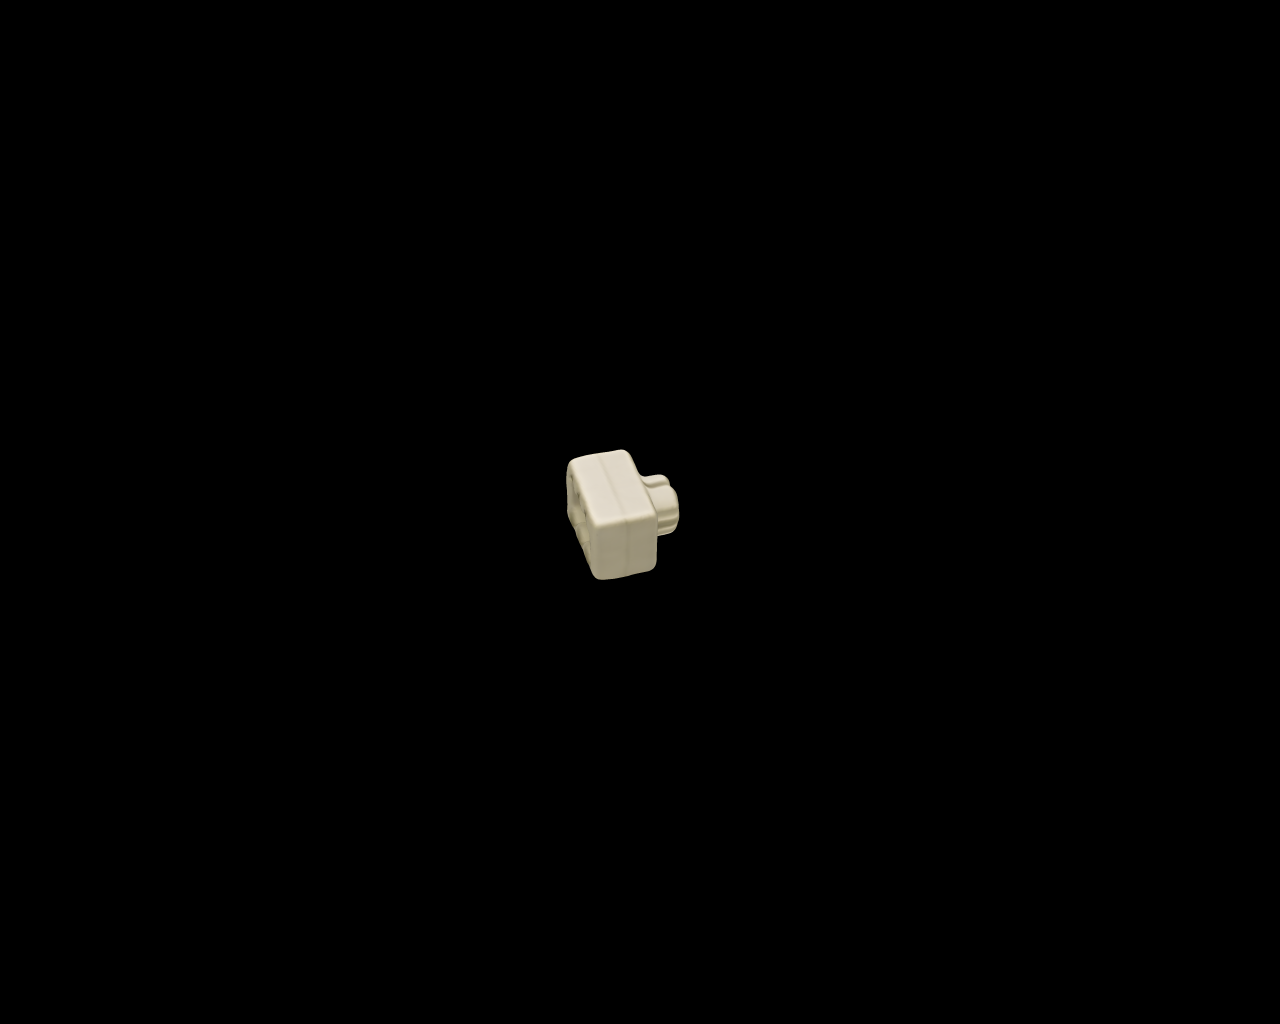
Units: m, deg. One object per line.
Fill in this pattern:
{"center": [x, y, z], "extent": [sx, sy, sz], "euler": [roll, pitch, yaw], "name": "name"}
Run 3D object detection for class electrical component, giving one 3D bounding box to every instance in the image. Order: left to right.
{"center": [0.001, -0.003, 0.650], "extent": [0.077, 0.047, 0.066], "euler": [-11, 43, -12], "name": "electrical component"}
